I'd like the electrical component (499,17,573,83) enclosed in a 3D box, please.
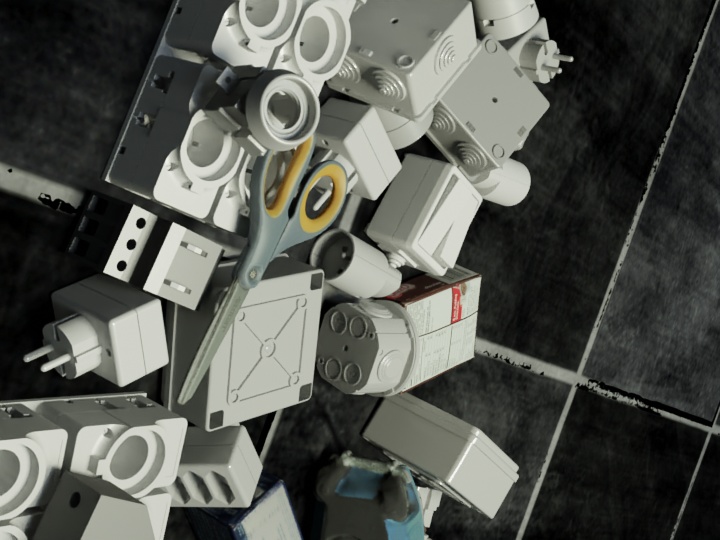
[{"bbox_3d":[0.150,-0.186,0.949,0.066,0.077,0.047,-45,135,-29],"label":"electrical component"}]

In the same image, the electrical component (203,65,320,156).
[{"bbox_3d":[-0.057,-0.096,0.650,0.066,0.055,0.048,43,71,-32],"label":"electrical component"}]

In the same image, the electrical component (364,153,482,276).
[{"bbox_3d":[0.055,-0.040,0.910,0.062,0.061,0.096,40,74,-50],"label":"electrical component"}]

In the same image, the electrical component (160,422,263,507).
[{"bbox_3d":[-0.108,0.130,0.793,0.076,0.066,0.047,-73,154,-48],"label":"electrical component"}]

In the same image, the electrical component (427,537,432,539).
[{"bbox_3d":[0.054,0.319,1.048,0.057,0.078,0.113,41,73,-47],"label":"electrical component"}]

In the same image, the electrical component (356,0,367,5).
[{"bbox_3d":[-0.014,-0.230,0.752,0.078,0.058,0.057,24,89,-52],"label":"electrical component"}]

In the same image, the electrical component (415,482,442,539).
[{"bbox_3d":[0.046,0.232,1.029,0.066,0.048,0.055,24,79,-52],"label":"electrical component"}]

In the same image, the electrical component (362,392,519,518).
[{"bbox_3d":[0.075,0.167,0.984,0.056,0.109,0.108,-58,140,-12],"label":"electrical component"}]

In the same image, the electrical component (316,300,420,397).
[{"bbox_3d":[0.006,0.064,0.882,0.051,0.080,0.080,4,102,-46],"label":"electrical component"}]

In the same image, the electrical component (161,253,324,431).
[{"bbox_3d":[-0.085,0.049,0.785,0.109,0.056,0.108,-11,114,-47],"label":"electrical component"}]

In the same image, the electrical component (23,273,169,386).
[{"bbox_3d":[-0.172,0.043,0.672,0.077,0.066,0.047,-27,125,-41],"label":"electrical component"}]

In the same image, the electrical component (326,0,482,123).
[{"bbox_3d":[0.029,-0.168,0.798,0.099,0.100,0.048,-52,151,-22],"label":"electrical component"}]

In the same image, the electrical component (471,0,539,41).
[{"bbox_3d":[0.120,-0.230,0.914,0.055,0.055,0.047,-46,132,-27],"label":"electrical component"}]

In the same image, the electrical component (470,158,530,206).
[{"bbox_3d":[0.116,-0.086,0.978,0.081,0.043,0.043,12,96,-51],"label":"electrical component"}]

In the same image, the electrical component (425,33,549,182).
[{"bbox_3d":[0.101,-0.137,0.904,0.099,0.048,0.099,47,66,-15],"label":"electrical component"}]

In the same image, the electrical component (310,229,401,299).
[{"bbox_3d":[0.000,0.000,0.876,0.081,0.043,0.043,29,83,-51],"label":"electrical component"}]

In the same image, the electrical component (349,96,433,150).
[{"bbox_3d":[0.023,-0.129,0.841,0.055,0.055,0.047,-54,136,-19],"label":"electrical component"}]

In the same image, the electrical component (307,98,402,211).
[{"bbox_3d":[-0.016,-0.079,0.820,0.076,0.047,0.065,-52,138,-22],"label":"electrical component"}]

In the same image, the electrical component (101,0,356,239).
[{"bbox_3d":[-0.080,-0.123,0.715,0.105,0.060,0.186,24,86,-52],"label":"electrical component"}]

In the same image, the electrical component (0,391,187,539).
[{"bbox_3d":[-0.203,0.141,0.681,0.186,0.060,0.105,3,103,-50],"label":"electrical component"}]
